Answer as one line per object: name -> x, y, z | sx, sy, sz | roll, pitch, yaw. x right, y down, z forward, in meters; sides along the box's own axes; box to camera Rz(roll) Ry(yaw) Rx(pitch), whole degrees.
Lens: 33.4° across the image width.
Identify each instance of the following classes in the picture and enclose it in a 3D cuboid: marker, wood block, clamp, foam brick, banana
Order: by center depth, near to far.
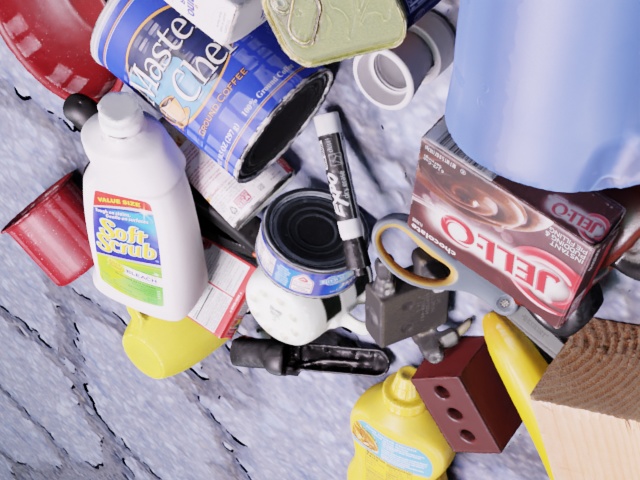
wood block -> 0.225, 0.166, 0.741 | 0.091, 0.090, 0.206 | 7, 129, 41
marker -> 0.017, -0.033, 0.779 | 0.020, 0.020, 0.121 | -10, 93, 50
banana -> 0.173, 0.144, 0.804 | 0.198, 0.037, 0.070 | 64, 165, -21
foam brick -> 0.119, 0.121, 0.839 | 0.053, 0.051, 0.078 | -11, 116, 50
clamp -> -0.126, -0.046, 0.905 | 0.210, 0.036, 0.164 | 28, 164, 10
clamp -> -0.019, 0.104, 0.953 | 0.120, 0.039, 0.172 | 11, 176, -23

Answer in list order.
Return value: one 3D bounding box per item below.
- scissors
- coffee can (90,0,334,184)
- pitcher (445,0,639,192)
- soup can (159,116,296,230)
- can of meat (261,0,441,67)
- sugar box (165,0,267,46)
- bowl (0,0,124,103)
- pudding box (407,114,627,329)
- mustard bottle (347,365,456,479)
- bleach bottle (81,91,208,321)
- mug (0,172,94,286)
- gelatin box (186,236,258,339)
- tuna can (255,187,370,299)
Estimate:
scissors -> 0.133, 0.024, 0.749 | 0.201, 0.016, 0.096 | 27, 110, -8
coffee can -> -0.076, -0.123, 0.755 | 0.140, 0.102, 0.103 | 41, 145, 8
pitcher -> 0.126, -0.158, 0.504 | 0.149, 0.144, 0.243 | 15, 132, 19
soup can -> -0.077, -0.066, 0.842 | 0.102, 0.068, 0.069 | 46, 145, -1
can of meat -> 0.030, -0.152, 0.632 | 0.102, 0.083, 0.057 | -4, 122, 48
sugar box -> -0.095, -0.209, 0.698 | 0.176, 0.093, 0.048 | 41, 146, 8
bowl -> -0.199, -0.189, 0.858 | 0.162, 0.055, 0.162 | 28, 141, 25
pudding box -> 0.106, -0.012, 0.597 | 0.114, 0.039, 0.090 | 38, 154, 20
mustard bottle -> 0.072, 0.177, 0.936 | 0.096, 0.058, 0.192 | 26, 140, 24
bleach bottle -> -0.147, -0.029, 0.841 | 0.103, 0.068, 0.251 | 23, 151, 14
mug -> -0.259, -0.010, 1.081 | 0.081, 0.093, 0.117 | 51, 176, -15
gelatin box -> -0.102, 0.037, 0.967 | 0.089, 0.073, 0.030 | 31, -174, 20
tuna can -> -0.005, 0.001, 0.819 | 0.086, 0.086, 0.034 | 36, 143, 15
